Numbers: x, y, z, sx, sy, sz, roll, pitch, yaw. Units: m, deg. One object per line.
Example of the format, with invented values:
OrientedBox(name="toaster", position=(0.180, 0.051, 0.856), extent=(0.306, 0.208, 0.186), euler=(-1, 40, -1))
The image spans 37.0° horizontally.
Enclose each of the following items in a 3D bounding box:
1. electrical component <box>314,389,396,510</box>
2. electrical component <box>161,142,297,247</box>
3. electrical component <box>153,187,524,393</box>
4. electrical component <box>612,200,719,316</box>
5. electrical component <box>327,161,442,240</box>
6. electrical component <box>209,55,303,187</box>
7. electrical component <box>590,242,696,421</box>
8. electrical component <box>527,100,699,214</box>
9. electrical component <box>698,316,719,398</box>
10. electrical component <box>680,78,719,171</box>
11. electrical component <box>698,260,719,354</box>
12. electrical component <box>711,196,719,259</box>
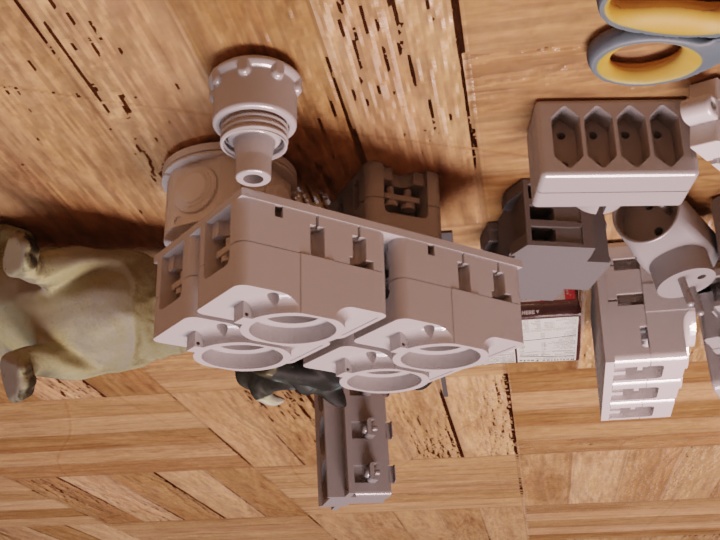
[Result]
OrientedBox(name="electrical component", position=(-0.006, 0.152, 0.990), extent=(0.063, 0.121, 0.078), euler=(2, 157, -13))
OrientedBox(name="electrical component", position=(-0.078, -0.038, 0.635), extent=(0.080, 0.051, 0.080), euler=(-1, 156, 0))
OrientedBox(name="electrical component", position=(-0.011, 0.021, 0.611), extent=(0.186, 0.060, 0.105), euler=(13, 154, -32))
OrientedBox(name="electrical component", position=(0.199, -0.009, 0.675), extent=(0.043, 0.079, 0.077), euler=(-27, 147, 25))
OrientedBox(name="electrical component", position=(0.011, -0.020, 0.673), extent=(0.050, 0.055, 0.089), euler=(8, 155, -20))
OrientedBox(name="electrical component", position=(-0.053, -0.073, 0.540), extent=(0.048, 0.062, 0.048), euler=(-1, 157, 0))
OrientedBox(name="electrical component", position=(0.206, 0.048, 0.792), extent=(0.062, 0.089, 0.150), euler=(-5, 156, 9))
OrientedBox(name="electrical component", position=(0.136, -0.056, 0.604), extent=(0.083, 0.047, 0.075), euler=(-1, 157, 0))
OrientedBox(name="electrical component", position=(0.317, 0.072, 0.867), extent=(0.057, 0.078, 0.113), euler=(-15, 153, 24))
OrientedBox(name="electrical component", position=(0.207, -0.078, 0.558), extent=(0.055, 0.048, 0.066), euler=(-11, 156, 41))
OrientedBox(name="electrical component", position=(0.304, 0.019, 0.761), extent=(0.121, 0.063, 0.079), euler=(-14, 153, 27))
OrientedBox(name="electrical component", position=(0.308, -0.017, 0.626), extent=(0.186, 0.105, 0.060), euler=(-20, 150, 37))
